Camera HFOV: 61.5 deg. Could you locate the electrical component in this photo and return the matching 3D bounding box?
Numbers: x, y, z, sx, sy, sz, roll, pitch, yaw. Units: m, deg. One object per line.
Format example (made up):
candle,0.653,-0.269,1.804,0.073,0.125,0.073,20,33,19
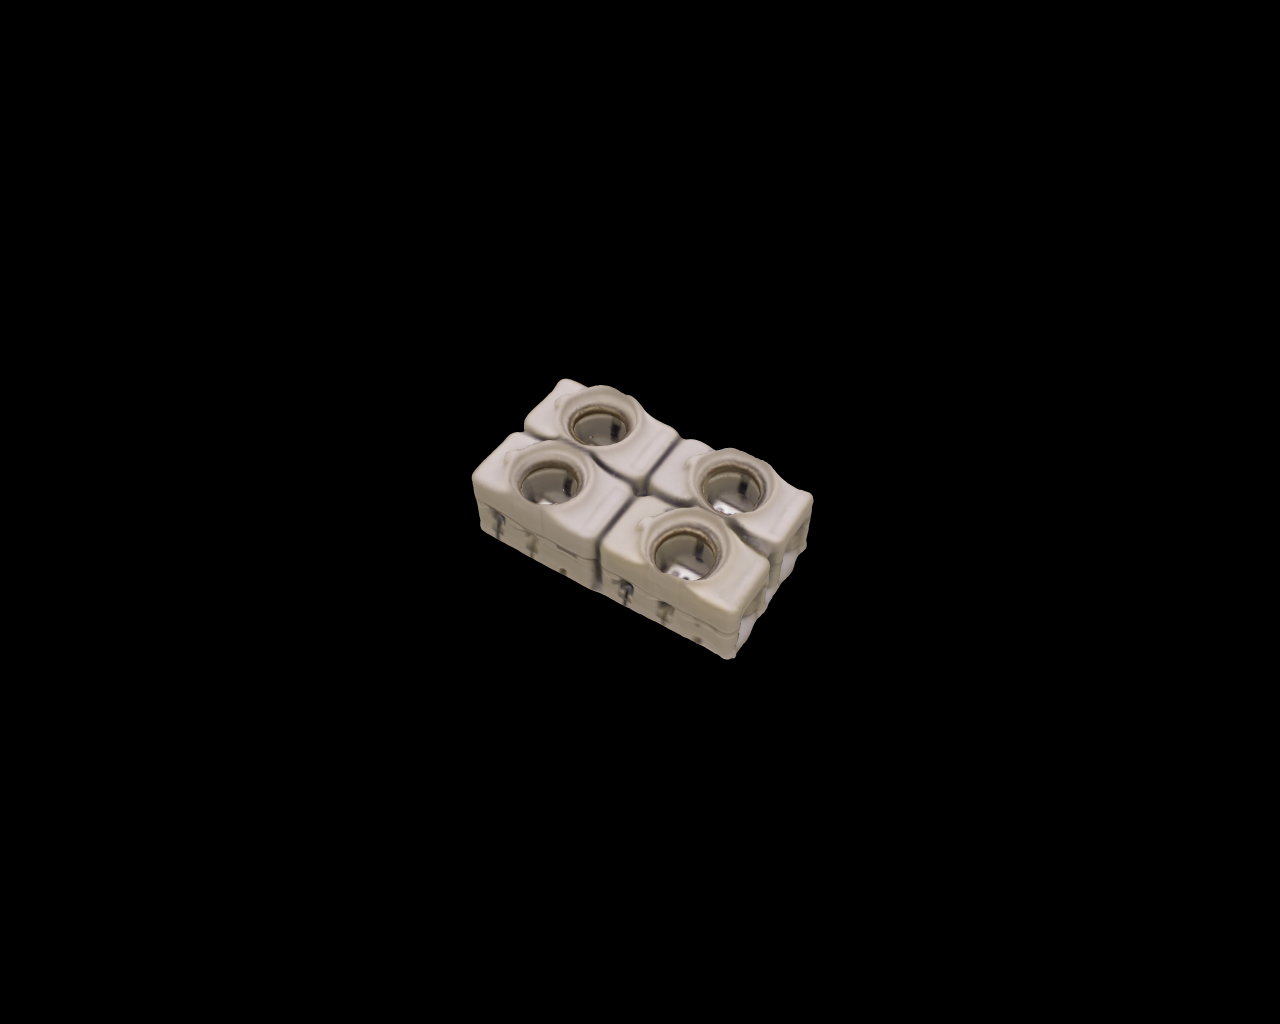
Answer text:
electrical component,0.001,-0.003,0.650,0.186,0.105,0.060,27,-33,19
